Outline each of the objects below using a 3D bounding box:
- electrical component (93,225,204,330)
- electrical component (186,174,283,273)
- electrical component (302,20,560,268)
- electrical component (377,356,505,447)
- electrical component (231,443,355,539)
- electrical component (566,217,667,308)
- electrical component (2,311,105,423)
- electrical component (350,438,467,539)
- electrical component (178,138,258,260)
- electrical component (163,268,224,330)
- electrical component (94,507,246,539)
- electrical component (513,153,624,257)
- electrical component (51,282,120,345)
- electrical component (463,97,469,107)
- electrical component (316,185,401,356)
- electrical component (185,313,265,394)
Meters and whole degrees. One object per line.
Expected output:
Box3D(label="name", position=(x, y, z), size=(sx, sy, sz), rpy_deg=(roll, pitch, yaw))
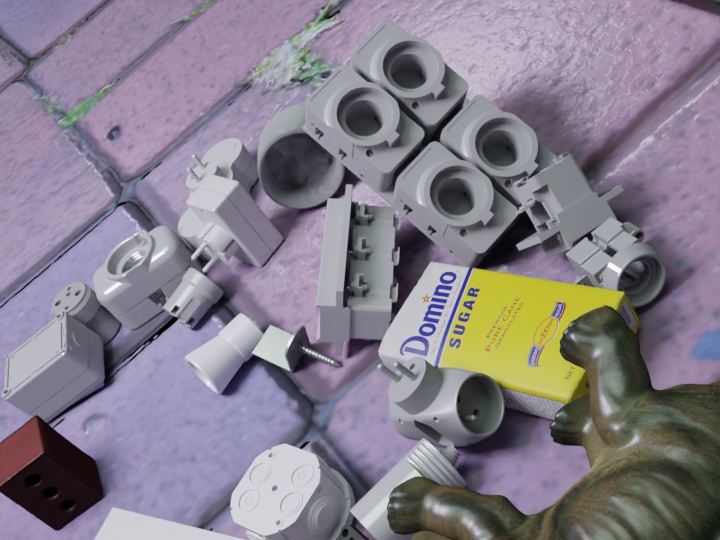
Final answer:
Box3D(label="electrical component", position=(-0.210, 0.004, 1.049), size=(0.095, 0.059, 0.053), rpy_deg=(-35, 39, 2))
Box3D(label="electrical component", position=(-0.128, -0.032, 1.006), size=(0.047, 0.083, 0.075), rpy_deg=(18, 63, 45))
Box3D(label="electrical component", position=(0.057, -0.103, 0.870), size=(0.186, 0.060, 0.105), rpy_deg=(41, 77, 8))
Box3D(label="electrical component", position=(0.047, 0.086, 0.744), size=(0.077, 0.079, 0.043), rpy_deg=(-15, 43, 55))
Box3D(label="electrical component", position=(-0.048, 0.169, 0.771), size=(0.080, 0.051, 0.080), rpy_deg=(-20, 41, 19))
Box3D(label="electrical component", position=(0.187, -0.003, 0.773), size=(0.066, 0.048, 0.055), rpy_deg=(-39, 31, -3))
Box3D(label="electrical component", position=(-0.293, 0.098, 1.021), size=(0.096, 0.061, 0.061), rpy_deg=(-36, 38, 13))
Box3D(label="electrical component", position=(0.037, 0.151, 0.732), size=(0.081, 0.043, 0.043), rpy_deg=(-43, 39, -9))
Box3D(label="electrical component", position=(-0.150, -0.084, 1.081), size=(0.052, 0.073, 0.138), rpy_deg=(-13, 44, 27))
Box3D(label="electrical component", position=(-0.157, 0.027, 1.004), size=(0.040, 0.040, 0.046), rpy_deg=(24, 73, 47))
Box3D(label="electrical component", position=(-0.130, 0.233, 0.759), size=(0.150, 0.061, 0.089), rpy_deg=(2, 52, 38))
Box3D(label="electrical component", position=(0.153, -0.050, 0.815), size=(0.081, 0.063, 0.042), rpy_deg=(-31, 2, -17))
Box3D(label="electrical component", position=(-0.270, 0.044, 1.057), size=(0.045, 0.055, 0.045), rpy_deg=(-20, 41, 19))
Box3D(label="electrical component", position=(0.056, -0.104, 0.951), size=(0.108, 0.060, 0.108), rpy_deg=(-5, 63, 10))
Box3D(label="electrical component", position=(0.000, 0.000, 0.889), size=(0.063, 0.078, 0.121), rpy_deg=(3, 47, 1))
Box3D(label="electrical component", position=(-0.113, 0.069, 0.928), size=(0.065, 0.044, 0.044), rpy_deg=(-44, 39, -16))
